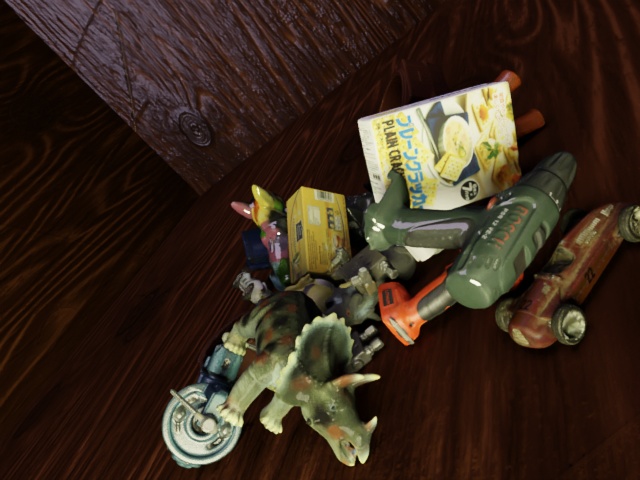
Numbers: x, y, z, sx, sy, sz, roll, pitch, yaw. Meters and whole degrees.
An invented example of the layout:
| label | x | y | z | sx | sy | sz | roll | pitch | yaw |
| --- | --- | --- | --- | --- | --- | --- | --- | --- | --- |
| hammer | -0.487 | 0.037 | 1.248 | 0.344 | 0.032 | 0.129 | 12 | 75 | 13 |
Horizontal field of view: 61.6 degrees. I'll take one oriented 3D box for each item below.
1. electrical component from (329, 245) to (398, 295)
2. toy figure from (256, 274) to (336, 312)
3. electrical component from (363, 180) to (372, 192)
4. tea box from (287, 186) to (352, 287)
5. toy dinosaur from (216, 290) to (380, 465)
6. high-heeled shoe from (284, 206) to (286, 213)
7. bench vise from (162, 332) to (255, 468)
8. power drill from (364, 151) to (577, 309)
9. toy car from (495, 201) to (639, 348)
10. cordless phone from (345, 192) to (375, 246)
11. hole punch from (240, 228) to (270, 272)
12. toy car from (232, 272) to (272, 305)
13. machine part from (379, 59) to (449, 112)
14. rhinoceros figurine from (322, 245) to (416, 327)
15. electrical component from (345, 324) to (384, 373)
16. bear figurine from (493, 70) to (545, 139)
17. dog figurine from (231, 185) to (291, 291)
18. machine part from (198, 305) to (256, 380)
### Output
| label | x | y | z | sx | sy | sz | roll | pitch | yaw |
| --- | --- | --- | --- | --- | --- | --- | --- | --- | --- |
| electrical component | 0.058 | 0.041 | 0.774 | 0.078 | 0.045 | 0.102 | -40 | 30 | 3 |
| toy figure | -0.039 | 0.124 | 0.933 | 0.180 | 0.082 | 0.089 | -20 | 56 | 36 |
| electrical component | 0.158 | -0.143 | 1.167 | 0.119 | 0.047 | 0.075 | -47 | 19 | -5 |
| tea box | -0.002 | -0.003 | 0.978 | 0.068 | 0.098 | 0.169 | -39 | 48 | 52 |
| toy dinosaur | -0.045 | 0.140 | 0.755 | 0.192 | 0.131 | 0.405 | -48 | 25 | 8 |
| high-heeled shoe | -0.009 | -0.078 | 1.327 | 0.145 | 0.086 | 0.249 | -34 | 24 | 16 |
| bench vise | -0.162 | 0.246 | 0.825 | 0.223 | 0.129 | 0.240 | -57 | 4 | -16 |
| power drill | 0.172 | -0.031 | 0.641 | 0.208 | 0.085 | 0.232 | 16 | 57 | 31 |
| toy car | 0.263 | 0.027 | 0.565 | 0.202 | 0.053 | 0.089 | -50 | 16 | -15 |
| cordless phone | 0.109 | -0.071 | 1.092 | 0.184 | 0.088 | 0.147 | -39 | 14 | -25 |
| hole punch | -0.123 | 0.020 | 1.256 | 0.142 | 0.092 | 0.116 | -7 | 10 | -13 |
| toy car | -0.139 | 0.114 | 1.175 | 0.056 | 0.073 | 0.202 | -49 | 19 | -7 |
| machine part | 0.167 | -0.222 | 1.025 | 0.201 | 0.087 | 0.201 | 105 | 169 | -45 |
| rhinoceros figurine | 0.070 | 0.082 | 0.827 | 0.190 | 0.073 | 0.112 | -42 | 30 | -1 |
| electrical component | 0.048 | 0.161 | 0.761 | 0.094 | 0.021 | 0.063 | -40 | 19 | 9 |
| bear figurine | 0.289 | -0.222 | 0.967 | 0.132 | 0.120 | 0.196 | -36 | 14 | 9 |
| dog figurine | -0.093 | -0.009 | 1.127 | 0.108 | 0.219 | 0.191 | -35 | 19 | 34 |
| machine part | -0.159 | 0.208 | 1.039 | 0.179 | 0.056 | 0.179 | -37 | 20 | 16 |
